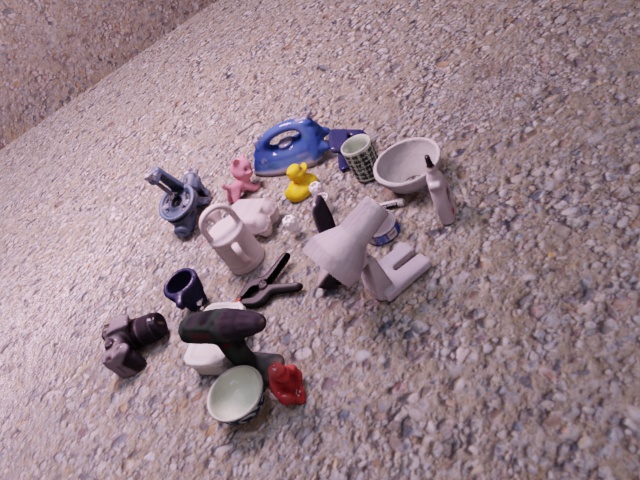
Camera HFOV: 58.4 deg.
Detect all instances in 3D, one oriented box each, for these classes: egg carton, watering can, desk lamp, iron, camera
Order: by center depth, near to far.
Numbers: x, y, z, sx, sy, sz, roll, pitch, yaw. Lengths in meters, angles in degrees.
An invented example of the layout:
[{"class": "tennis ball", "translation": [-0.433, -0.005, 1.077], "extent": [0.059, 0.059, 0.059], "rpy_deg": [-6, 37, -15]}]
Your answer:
[{"class": "desk lamp", "translation": [0.091, 0.027, 1.148], "extent": [0.203, 0.214, 0.117], "rpy_deg": [-39, 41, -9]}, {"class": "camera", "translation": [-0.442, 0.231, 1.364], "extent": [0.136, 0.101, 0.143], "rpy_deg": [-23, 41, 10]}, {"class": "watering can", "translation": [-0.229, -0.013, 1.404], "extent": [0.172, 0.195, 0.101], "rpy_deg": [17, 60, 42]}, {"class": "egg carton", "translation": [-0.182, -0.056, 1.514], "extent": [0.149, 0.070, 0.107], "rpy_deg": [-1, 49, 31]}, {"class": "iron", "translation": [-0.103, -0.274, 1.628], "extent": [0.257, 0.142, 0.118], "rpy_deg": [-18, 42, 16]}]

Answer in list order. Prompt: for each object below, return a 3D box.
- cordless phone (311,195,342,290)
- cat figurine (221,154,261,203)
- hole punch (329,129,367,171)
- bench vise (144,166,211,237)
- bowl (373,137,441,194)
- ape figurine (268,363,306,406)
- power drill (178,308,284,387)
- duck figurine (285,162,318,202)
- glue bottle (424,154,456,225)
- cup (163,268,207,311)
[{"class": "cordless phone", "translation": [0.011, 0.004, 1.243], "extent": [0.094, 0.186, 0.147], "rpy_deg": [-12, 44, 22]}, {"class": "cat figurine", "translation": [-0.232, -0.179, 1.632], "extent": [0.067, 0.118, 0.128], "rpy_deg": [18, 61, 42]}, {"class": "hole punch", "translation": [0.081, -0.256, 1.535], "extent": [0.101, 0.091, 0.108], "rpy_deg": [-19, 42, 15]}, {"class": "bench vise", "translation": [-0.415, -0.144, 1.632], "extent": [0.121, 0.220, 0.207], "rpy_deg": [-21, 41, 12]}, {"class": "bowl", "translation": [0.216, -0.166, 1.371], "extent": [0.167, 0.075, 0.167], "rpy_deg": [-17, 42, 17]}, {"class": "ape figurine", "translation": [-0.070, 0.269, 1.099], "extent": [0.075, 0.092, 0.078], "rpy_deg": [7, 54, 37]}, {"class": "power drill", "translation": [-0.160, 0.205, 1.130], "extent": [0.228, 0.209, 0.076], "rpy_deg": [-2, 48, 30]}, {"class": "duck figurine", "translation": [-0.061, -0.161, 1.532], "extent": [0.105, 0.086, 0.077], "rpy_deg": [-47, 43, -17]}, {"class": "glue bottle", "translation": [0.251, -0.115, 1.222], "extent": [0.037, 0.174, 0.078], "rpy_deg": [-13, 44, 21]}, {"class": "cup", "translation": [-0.316, 0.138, 1.384], "extent": [0.091, 0.095, 0.117], "rpy_deg": [-23, 41, 10]}]
